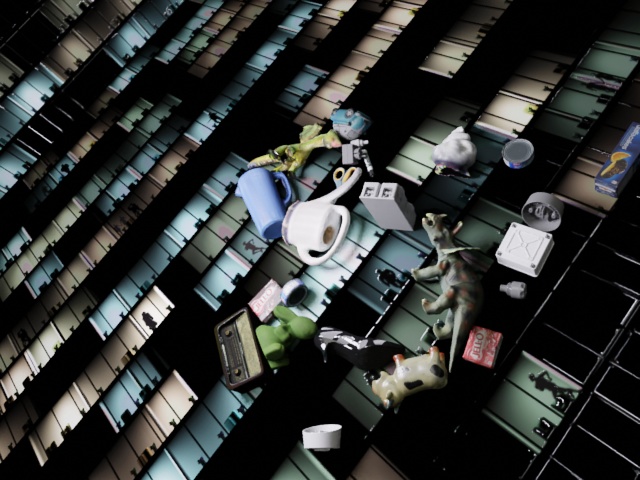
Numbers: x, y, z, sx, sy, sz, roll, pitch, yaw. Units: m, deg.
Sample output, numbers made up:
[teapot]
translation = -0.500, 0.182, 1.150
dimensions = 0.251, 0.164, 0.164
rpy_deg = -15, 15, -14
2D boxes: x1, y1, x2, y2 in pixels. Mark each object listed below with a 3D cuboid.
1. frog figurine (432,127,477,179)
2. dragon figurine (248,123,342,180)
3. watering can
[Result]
[frog figurine]
translation = 0.410, -0.278, 1.556
dimensions = 0.137, 0.122, 0.161
rpy_deg = 4, 74, 52
[dragon figurine]
translation = -0.085, -0.342, 1.889
dimensions = 0.411, 0.120, 0.247
rpy_deg = 10, 48, 47
[watering can]
translation = 0.005, -0.083, 1.655
dimensions = 0.225, 0.102, 0.352
rpy_deg = 9, 69, 32
